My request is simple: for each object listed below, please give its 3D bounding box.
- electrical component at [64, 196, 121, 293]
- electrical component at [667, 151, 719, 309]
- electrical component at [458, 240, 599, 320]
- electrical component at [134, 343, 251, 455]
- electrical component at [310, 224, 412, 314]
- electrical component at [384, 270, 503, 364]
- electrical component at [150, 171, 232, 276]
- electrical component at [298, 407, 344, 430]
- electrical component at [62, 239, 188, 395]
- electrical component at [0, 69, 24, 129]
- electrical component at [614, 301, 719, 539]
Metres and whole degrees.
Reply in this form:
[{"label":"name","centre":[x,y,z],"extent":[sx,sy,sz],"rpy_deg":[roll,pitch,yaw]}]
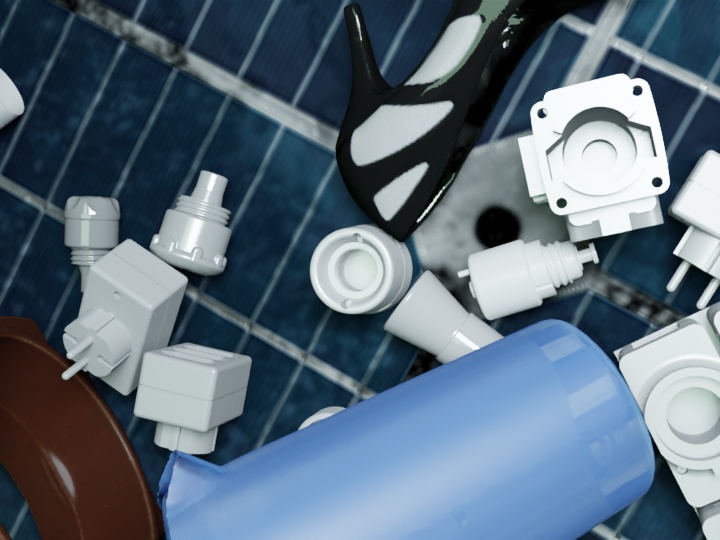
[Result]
[{"label":"electrical component","centre":[-0.172,-0.016,0.688],"extent":[0.035,0.035,0.061],"rpy_deg":[4,95,13]},{"label":"electrical component","centre":[0.200,-0.016,0.595],"extent":[0.066,0.047,0.076],"rpy_deg":[32,98,10]},{"label":"electrical component","centre":[0.099,0.001,0.623],"extent":[0.078,0.040,0.040],"rpy_deg":[-17,88,13]},{"label":"electrical component","centre":[-0.105,0.089,0.659],"extent":[0.047,0.066,0.076],"rpy_deg":[11,94,12]},{"label":"electrical component","centre":[0.000,0.000,0.642],"extent":[0.055,0.047,0.055],"rpy_deg":[0,92,13]},{"label":"electrical component","centre":[0.052,0.037,0.635],"extent":[0.065,0.044,0.044],"rpy_deg":[37,99,5]},{"label":"electrical component","centre":[-0.100,-0.030,0.667],"extent":[0.048,0.048,0.062],"rpy_deg":[17,87,12]},{"label":"electrical component","centre":[-0.019,0.106,0.641],"extent":[0.043,0.062,0.043],"rpy_deg":[0,92,13]},{"label":"electrical component","centre":[-0.152,0.039,0.647],"extent":[0.047,0.075,0.083],"rpy_deg":[33,130,10]},{"label":"electrical component","centre":[-0.273,-0.114,0.704],"extent":[0.077,0.043,0.079],"rpy_deg":[-32,84,11]},{"label":"electrical component","centre":[0.229,0.108,0.585],"extent":[0.105,0.060,0.186],"rpy_deg":[-28,85,12]}]
